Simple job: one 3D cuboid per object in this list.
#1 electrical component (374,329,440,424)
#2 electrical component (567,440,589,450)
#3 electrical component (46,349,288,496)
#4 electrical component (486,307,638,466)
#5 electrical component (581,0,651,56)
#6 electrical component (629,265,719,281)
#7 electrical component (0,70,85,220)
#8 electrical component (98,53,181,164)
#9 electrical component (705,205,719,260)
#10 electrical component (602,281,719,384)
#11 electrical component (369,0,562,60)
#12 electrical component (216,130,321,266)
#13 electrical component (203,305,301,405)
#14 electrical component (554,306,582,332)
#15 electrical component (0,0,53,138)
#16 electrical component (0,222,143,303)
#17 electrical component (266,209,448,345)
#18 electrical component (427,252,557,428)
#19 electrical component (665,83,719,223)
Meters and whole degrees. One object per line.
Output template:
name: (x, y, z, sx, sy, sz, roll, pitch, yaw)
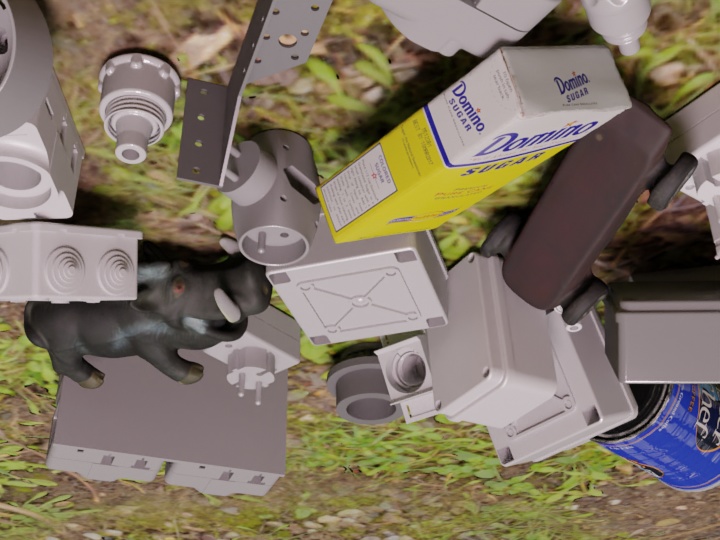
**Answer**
electrical component: (0.051, 0.079, 0.874, 0.042, 0.081, 0.064, -22, 169, 31)
electrical component: (0.174, 0.124, 0.963, 0.080, 0.051, 0.080, -1, 146, 0)
electrical component: (-0.159, 0.122, 0.903, 0.186, 0.105, 0.060, 11, 144, -18)
electrical component: (0.146, 0.085, 0.846, 0.056, 0.108, 0.109, -2, 155, -45)
electrical component: (0.141, -0.139, 0.582, 0.035, 0.035, 0.061, -14, 146, 18)
electrical component: (0.249, 0.030, 0.831, 0.077, 0.043, 0.079, -6, 146, 8)
electrical component: (-0.254, -0.073, 0.648, 0.150, 0.061, 0.089, -2, 146, 1)
electrical component: (-0.130, -0.091, 0.624, 0.048, 0.062, 0.048, -1, 146, 0)
electrical component: (0.287, -0.030, 0.724, 0.096, 0.061, 0.061, 22, 140, -31)
electrical component: (0.225, 0.041, 0.735, 0.109, 0.056, 0.109, -1, -174, 8)
electrical component: (0.047, -0.151, 0.545, 0.095, 0.053, 0.059, 20, 141, -28)
electrical component: (-0.063, -0.054, 0.667, 0.043, 0.077, 0.079, -22, 140, 29)
electrical component: (-0.086, 0.069, 0.851, 0.047, 0.076, 0.066, -25, 139, 31)
electrical component: (0.154, 0.016, 0.792, 0.035, 0.061, 0.035, -1, 146, 0)
electrical component: (-0.216, -0.117, 0.562, 0.099, 0.099, 0.064, -2, -174, 1)
electrical component: (-0.207, -0.003, 0.718, 0.100, 0.048, 0.100, -2, 176, 38)
electrical component: (0.000, 0.000, 0.768, 0.109, 0.056, 0.108, -10, 145, 13)
electrical component: (0.094, 0.051, 0.797, 0.057, 0.113, 0.078, 15, 143, -27)
electrical component: (0.222, -0.064, 0.659, 0.047, 0.076, 0.066, 21, 140, -30)
